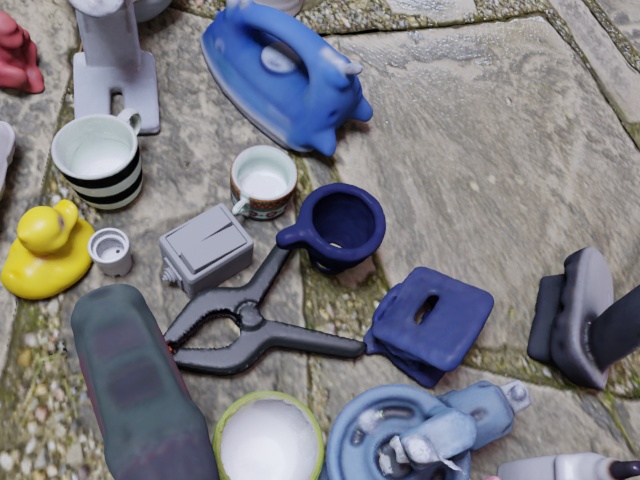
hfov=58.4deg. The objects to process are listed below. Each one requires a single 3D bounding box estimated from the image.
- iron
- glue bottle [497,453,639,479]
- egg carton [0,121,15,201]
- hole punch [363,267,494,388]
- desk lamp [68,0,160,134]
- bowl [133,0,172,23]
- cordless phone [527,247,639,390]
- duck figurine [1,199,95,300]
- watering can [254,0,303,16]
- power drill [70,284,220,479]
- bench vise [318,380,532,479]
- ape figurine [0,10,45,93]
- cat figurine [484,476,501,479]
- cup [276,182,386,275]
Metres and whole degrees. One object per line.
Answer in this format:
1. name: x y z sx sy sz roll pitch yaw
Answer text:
1. iron: -0.053 -0.225 0.700 0.258 0.141 0.119 38 63 10
2. glue bottle: 0.227 0.211 0.508 0.078 0.173 0.037 10 61 -5
3. egg carton: -0.383 -0.065 0.596 0.107 0.069 0.150 1 63 -10
4. hole punch: 0.111 0.085 0.599 0.101 0.091 0.109 35 62 9
5. desk lamp: -0.239 -0.262 0.643 0.118 0.213 0.203 -7 64 -13
6. bowl: -0.264 -0.341 0.759 0.167 0.074 0.167 4 62 -8
7. cordless phone: 0.303 0.064 0.592 0.094 0.185 0.147 18 61 0
8. duck figurine: -0.276 0.004 0.571 0.077 0.086 0.105 33 62 7
9. watering can: -0.065 -0.394 0.756 0.101 0.194 0.173 32 62 7
10. power drill: -0.125 0.156 0.451 0.076 0.208 0.229 -23 69 -20
11. bench vise: 0.094 0.156 0.485 0.208 0.219 0.121 -38 75 -25
12. ape figurine: -0.365 -0.226 0.670 0.076 0.092 0.078 17 61 -1
13. cat figurine: 0.120 0.259 0.495 0.067 0.117 0.128 37 62 9
14. cup: 0.006 0.002 0.620 0.118 0.095 0.091 -16 67 -18
